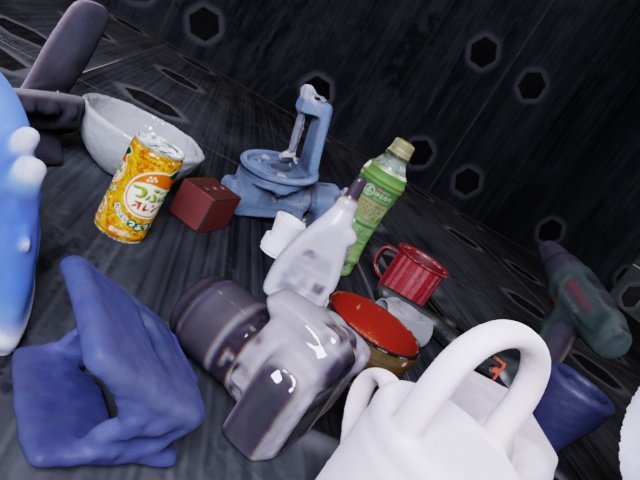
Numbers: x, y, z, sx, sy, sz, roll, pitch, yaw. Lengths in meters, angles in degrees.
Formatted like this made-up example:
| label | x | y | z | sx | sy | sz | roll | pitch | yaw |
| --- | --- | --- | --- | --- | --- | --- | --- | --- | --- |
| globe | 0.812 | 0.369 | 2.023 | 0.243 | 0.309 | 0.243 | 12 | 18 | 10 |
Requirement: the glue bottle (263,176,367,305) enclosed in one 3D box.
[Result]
| label | x | y | z | sx | sy | sz | roll | pitch | yaw |
| --- | --- | --- | --- | --- | --- | --- | --- | --- | --- |
| glue bottle | 0.006 | 0.002 | 0.659 | 0.078 | 0.173 | 0.037 | 29 | 15 | -10 |

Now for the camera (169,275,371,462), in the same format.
| label | x | y | z | sx | sy | sz | roll | pitch | yaw |
| --- | --- | --- | --- | --- | --- | --- | --- | --- | --- |
| camera | -0.040 | 0.080 | 0.462 | 0.136 | 0.100 | 0.143 | 37 | 16 | 18 |

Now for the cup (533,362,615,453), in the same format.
| label | x | y | z | sx | sy | sz | roll | pitch | yaw |
| --- | --- | --- | --- | --- | --- | --- | --- | --- | --- |
| cup | 0.301 | 0.212 | 0.726 | 0.091 | 0.095 | 0.118 | 31 | 15 | -1 |

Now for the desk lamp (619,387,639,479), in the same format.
| label | x | y | z | sx | sy | sz | roll | pitch | yaw |
| --- | --- | --- | --- | --- | --- | --- | --- | --- | --- |
| desk lamp | 0.331 | 0.236 | 0.480 | 0.203 | 0.213 | 0.118 | 31 | 15 | -4 |

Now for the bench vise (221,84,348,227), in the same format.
| label | x | y | z | sx | sy | sz | roll | pitch | yaw |
| --- | --- | --- | --- | --- | --- | --- | --- | --- | --- |
| bench vise | -0.029 | -0.119 | 0.885 | 0.121 | 0.219 | 0.208 | 42 | 18 | 34 |

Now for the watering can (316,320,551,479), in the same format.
| label | x | y | z | sx | sy | sz | roll | pitch | yaw |
| --- | --- | --- | --- | --- | --- | --- | --- | --- | --- |
| watering can | 0.071 | 0.134 | 0.331 | 0.172 | 0.194 | 0.101 | 41 | 18 | 31 |

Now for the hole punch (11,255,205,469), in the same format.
| label | x | y | z | sx | sy | sz | roll | pitch | yaw |
| --- | --- | --- | --- | --- | --- | --- | --- | --- | --- |
| hole punch | -0.120 | 0.072 | 0.350 | 0.101 | 0.091 | 0.108 | 18 | 20 | -41 |

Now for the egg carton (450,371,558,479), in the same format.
| label | x | y | z | sx | sy | sz | roll | pitch | yaw |
| --- | --- | --- | --- | --- | --- | --- | --- | --- | --- |
| egg carton | 0.167 | 0.193 | 0.573 | 0.107 | 0.069 | 0.150 | 29 | 15 | -11 |

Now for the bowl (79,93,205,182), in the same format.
| label | x | y | z | sx | sy | sz | roll | pitch | yaw |
| --- | --- | --- | --- | --- | --- | --- | --- | --- | --- |
| bowl | -0.240 | -0.118 | 0.745 | 0.167 | 0.074 | 0.167 | 29 | 15 | -8 |

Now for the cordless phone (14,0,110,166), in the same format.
| label | x | y | z | sx | sy | sz | roll | pitch | yaw |
| --- | --- | --- | --- | --- | --- | --- | --- | --- | --- |
| cordless phone | -0.301 | -0.176 | 0.598 | 0.094 | 0.185 | 0.148 | 32 | 15 | 3 |

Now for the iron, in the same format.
| label | x | y | z | sx | sy | sz | roll | pitch | yaw |
| --- | --- | --- | --- | --- | --- | --- | --- | --- | --- |
| iron | -0.247 | -0.055 | 0.407 | 0.257 | 0.141 | 0.119 | 40 | 17 | 29 |

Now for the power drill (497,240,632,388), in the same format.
| label | x | y | z | sx | sy | sz | roll | pitch | yaw |
| --- | --- | --- | --- | --- | --- | --- | --- | --- | --- |
| power drill | 0.346 | 0.128 | 0.863 | 0.076 | 0.208 | 0.229 | 25 | 16 | -24 |
